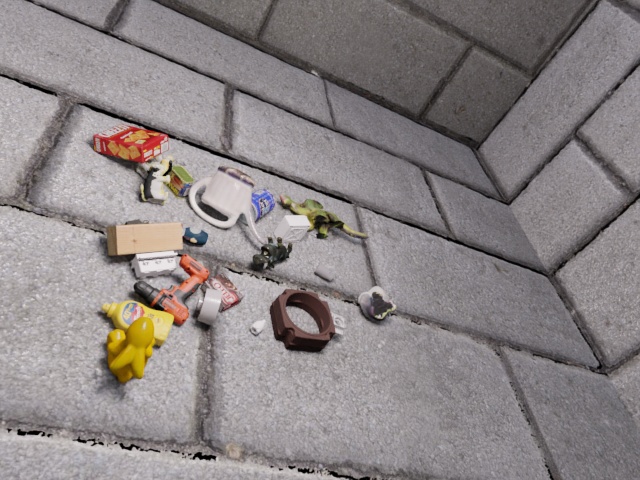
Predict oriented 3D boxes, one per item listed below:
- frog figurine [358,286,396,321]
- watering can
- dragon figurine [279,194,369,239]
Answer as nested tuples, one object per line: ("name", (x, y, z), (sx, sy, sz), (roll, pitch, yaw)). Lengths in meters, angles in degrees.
("frog figurine", (0.210, 0.242, 1.994), (0.137, 0.122, 0.160), (15, 2, -13))
("watering can", (-0.313, -0.140, 1.916), (0.348, 0.225, 0.103), (28, -3, 2))
("dragon figurine", (0.007, -0.113, 2.239), (0.408, 0.120, 0.248), (16, 30, -26))
